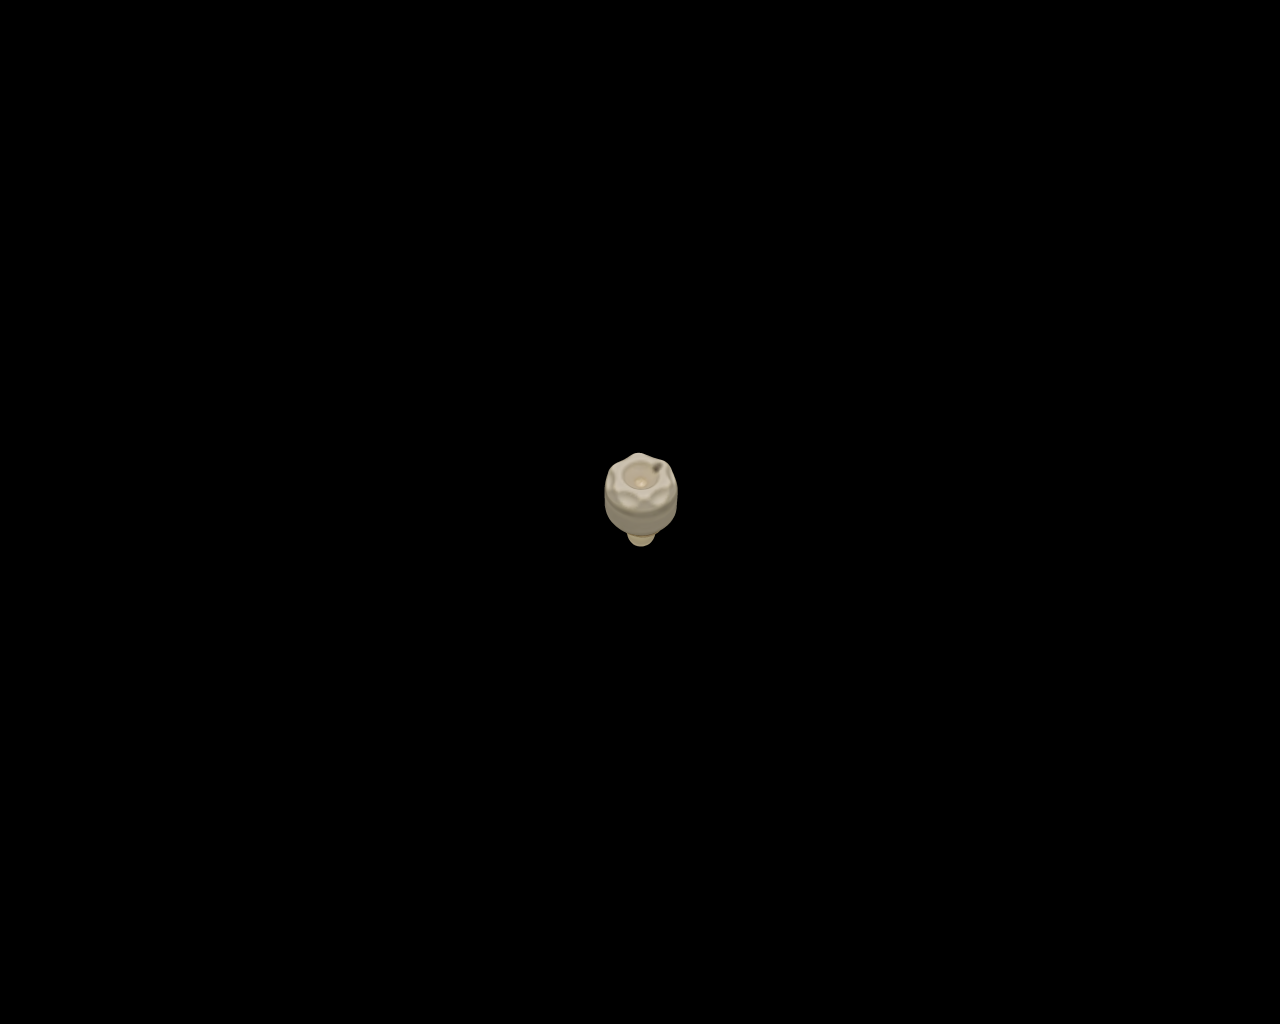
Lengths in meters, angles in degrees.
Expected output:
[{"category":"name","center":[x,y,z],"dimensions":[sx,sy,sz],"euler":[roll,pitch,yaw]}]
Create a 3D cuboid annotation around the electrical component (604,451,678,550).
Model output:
[{"category":"electrical component","center":[0.001,-0.003,0.650],"dimensions":[0.043,0.043,0.062],"euler":[0,-41,0]}]
